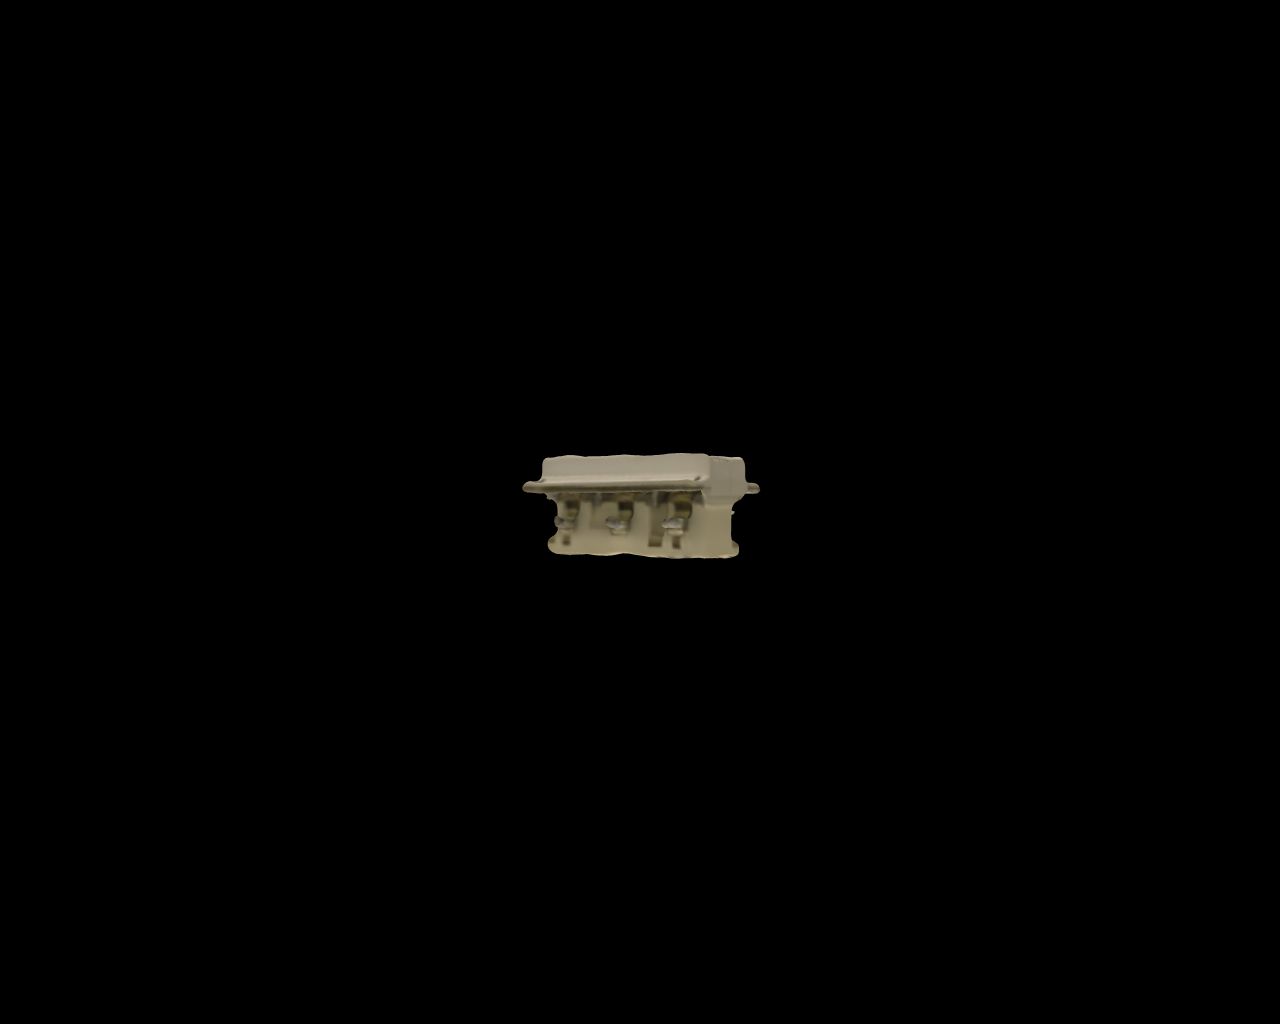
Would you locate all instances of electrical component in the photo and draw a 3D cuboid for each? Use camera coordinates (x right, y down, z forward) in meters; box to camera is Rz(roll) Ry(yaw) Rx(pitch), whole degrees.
[{"bbox_3d":[0.001,-0.003,0.650,0.121,0.063,0.079,1,3,34],"label":"electrical component"}]
